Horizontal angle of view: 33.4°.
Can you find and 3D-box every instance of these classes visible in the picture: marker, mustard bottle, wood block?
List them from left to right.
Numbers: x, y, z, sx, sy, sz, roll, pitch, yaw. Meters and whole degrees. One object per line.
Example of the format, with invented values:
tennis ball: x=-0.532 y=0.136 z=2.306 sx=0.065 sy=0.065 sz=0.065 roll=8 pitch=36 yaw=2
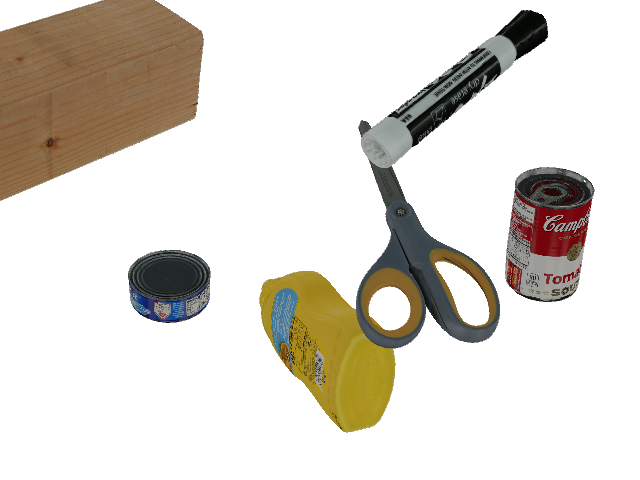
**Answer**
wood block: x=-0.202 y=-0.122 z=0.864 sx=0.090 sy=0.091 sz=0.205 roll=36 pitch=45 yaw=27
mustard bottle: x=-0.006 y=0.081 z=0.941 sx=0.058 sy=0.096 sz=0.192 roll=-11 pitch=27 yaw=-25
marker: x=0.066 y=-0.074 z=0.502 sx=0.121 sy=0.020 sz=0.020 roll=-40 pitch=19 yaw=-25

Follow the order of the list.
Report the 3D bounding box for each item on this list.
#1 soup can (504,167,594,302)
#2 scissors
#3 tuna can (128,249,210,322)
soup can: x=0.203 y=-0.005 z=0.953 sx=0.068 sy=0.102 sz=0.068 roll=0 pitch=33 yaw=0
scissors: x=0.040 y=-0.003 z=0.698 sx=0.096 sy=0.016 sz=0.202 roll=-24 pitch=52 yaw=-17
tuna can: x=-0.158 y=0.048 z=1.122 sx=0.086 sy=0.034 sz=0.086 roll=3 pitch=35 yaw=-2
